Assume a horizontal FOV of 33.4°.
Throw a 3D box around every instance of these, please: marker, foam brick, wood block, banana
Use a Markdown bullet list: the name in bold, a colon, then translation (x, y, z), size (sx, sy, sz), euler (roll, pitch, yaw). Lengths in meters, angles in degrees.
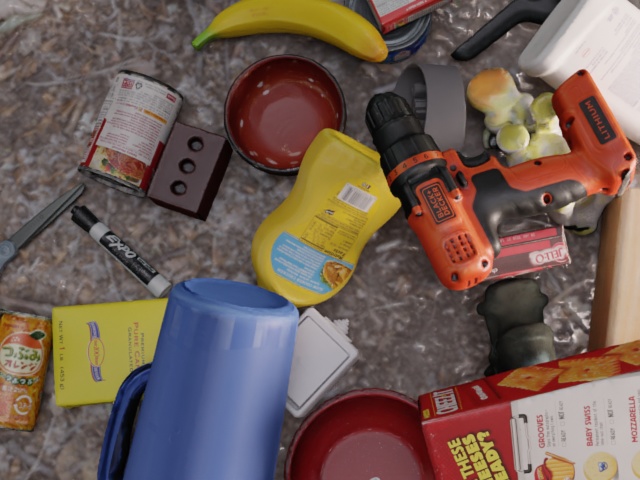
- **marker**: translation (-0.190, 0.009, 1.007), size (0.121, 0.020, 0.020), euler (41, 85, 8)
- **foam brick**: translation (-0.120, -0.064, 0.998), size (0.053, 0.051, 0.078), euler (19, 82, 6)
- **wood block**: translation (0.289, 0.068, 0.932), size (0.090, 0.091, 0.206), euler (8, 82, 5)
- **banana**: translation (-0.022, -0.200, 1.003), size (0.198, 0.037, 0.069), euler (7, 72, 24)

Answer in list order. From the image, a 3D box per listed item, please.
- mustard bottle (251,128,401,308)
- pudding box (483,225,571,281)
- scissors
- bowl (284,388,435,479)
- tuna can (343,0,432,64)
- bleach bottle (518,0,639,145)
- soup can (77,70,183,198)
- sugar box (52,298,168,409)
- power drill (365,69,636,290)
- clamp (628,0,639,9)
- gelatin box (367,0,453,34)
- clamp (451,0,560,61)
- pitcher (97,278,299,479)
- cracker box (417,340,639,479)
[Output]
- **mustard bottle**: translation (-0.006, 0.001, 0.959), size (0.096, 0.058, 0.192), euler (26, 107, -27)
- **pudding box**: translation (0.163, 0.014, 0.936), size (0.090, 0.113, 0.039), euler (-10, 90, 2)
- **scissors**: translation (-0.296, 0.031, 1.012), size (0.201, 0.016, 0.096), euler (-26, 82, -1)
- **bowl**: translation (0.046, 0.212, 0.942), size (0.162, 0.055, 0.162), euler (-1, 82, 3)
- **tuna can**: translation (0.064, -0.214, 1.020), size (0.086, 0.034, 0.086), euler (-1, 81, 3)
- **bleach bottle**: translation (0.304, -0.120, 0.952), size (0.250, 0.068, 0.102), euler (36, 94, -12)
- **soup can**: translation (-0.177, -0.099, 0.999), size (0.068, 0.068, 0.102), euler (19, 82, 6)
- **sugar box**: translation (-0.152, 0.101, 0.977), size (0.176, 0.048, 0.093), euler (-6, 80, 4)
- **power drill**: translation (0.147, -0.070, 0.880), size (0.187, 0.057, 0.184), euler (-24, 71, -1)
- **clamp**: translation (0.268, -0.223, 0.984), size (0.164, 0.036, 0.210), euler (-9, 98, -7)
- **gelatin box**: translation (0.073, -0.247, 0.991), size (0.073, 0.030, 0.089), euler (-25, 80, 1)
- **clamp**: translation (0.191, -0.248, 1.012), size (0.171, 0.039, 0.120), euler (-17, 96, -5)
- **pitcher**: translation (-0.101, 0.157, 0.893), size (0.149, 0.145, 0.243), euler (10, 99, -11)
- **cracker box**: translation (0.200, 0.179, 0.840), size (0.214, 0.072, 0.164), euler (-15, 100, 5)
